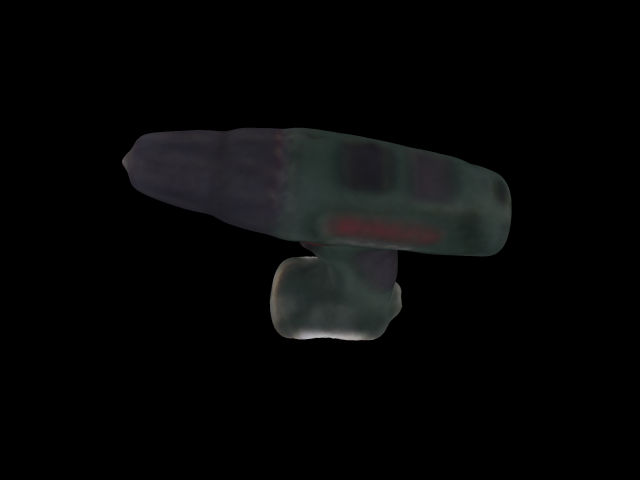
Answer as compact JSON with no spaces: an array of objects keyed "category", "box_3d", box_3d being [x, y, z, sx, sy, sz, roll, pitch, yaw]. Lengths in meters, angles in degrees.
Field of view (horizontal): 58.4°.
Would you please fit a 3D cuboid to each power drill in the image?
[{"category":"power drill","box_3d":[0.004,0.001,0.400,0.229,0.208,0.075,0,61,0]}]
